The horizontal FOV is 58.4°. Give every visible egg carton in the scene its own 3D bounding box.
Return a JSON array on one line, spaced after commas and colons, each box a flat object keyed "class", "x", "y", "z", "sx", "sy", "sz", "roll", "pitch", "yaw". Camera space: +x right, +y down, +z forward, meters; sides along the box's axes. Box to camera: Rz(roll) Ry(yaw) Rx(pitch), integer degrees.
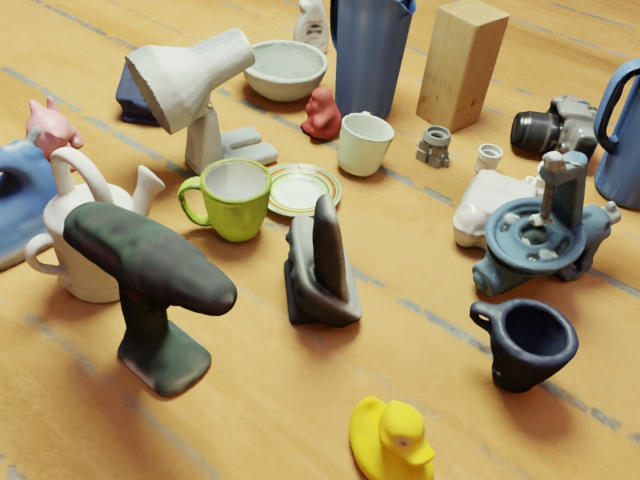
[{"class": "egg carton", "x": 0.259, "y": -0.041, "z": 0.842, "sx": 0.107, "sy": 0.069, "sz": 0.150, "roll": 21, "pitch": 45, "yaw": 15}]

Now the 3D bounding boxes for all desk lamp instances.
[{"class": "desk lamp", "x": -0.172, "y": -0.202, "z": 0.859, "sx": 0.204, "sy": 0.214, "sz": 0.117, "roll": -23, "pitch": 50, "yaw": -27}]

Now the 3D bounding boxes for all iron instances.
[{"class": "iron", "x": -0.436, "y": -0.039, "z": 0.710, "sx": 0.118, "sy": 0.141, "sz": 0.259, "roll": 31, "pitch": 49, "yaw": 25}]

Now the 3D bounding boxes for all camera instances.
[{"class": "camera", "x": 0.412, "y": -0.203, "z": 1.009, "sx": 0.136, "sy": 0.101, "sz": 0.143, "roll": 10, "pitch": 43, "yaw": 4}]

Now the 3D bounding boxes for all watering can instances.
[{"class": "watering can", "x": -0.265, "y": -0.029, "z": 0.680, "sx": 0.100, "sy": 0.194, "sz": 0.173, "roll": 16, "pitch": 44, "yaw": 11}]

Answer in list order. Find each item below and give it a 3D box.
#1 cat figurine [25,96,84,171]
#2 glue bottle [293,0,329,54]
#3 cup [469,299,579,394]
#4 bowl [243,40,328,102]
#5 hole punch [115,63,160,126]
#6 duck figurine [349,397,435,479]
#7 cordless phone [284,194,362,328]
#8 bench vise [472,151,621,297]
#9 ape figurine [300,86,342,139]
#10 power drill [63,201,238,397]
[{"class": "cat figurine", "x": -0.407, "y": -0.167, "z": 0.866, "sx": 0.067, "sy": 0.118, "sz": 0.127, "roll": -6, "pitch": 45, "yaw": -12}, {"class": "glue bottle", "x": -0.016, "y": -0.470, "z": 1.190, "sx": 0.078, "sy": 0.173, "sz": 0.037, "roll": -16, "pitch": 47, "yaw": -22}, {"class": "cup", "x": 0.216, "y": 0.123, "z": 0.646, "sx": 0.117, "sy": 0.095, "sz": 0.092, "roll": 25, "pitch": 46, "yaw": 19}, {"class": "bowl", "x": -0.069, "y": -0.311, "z": 1.088, "sx": 0.167, "sy": 0.075, "sz": 0.167, "roll": 3, "pitch": 43, "yaw": -3}, {"class": "hole punch", "x": -0.292, "y": -0.262, "z": 0.998, "sx": 0.108, "sy": 0.091, "sz": 0.101, "roll": 6, "pitch": 43, "yaw": 0}, {"class": "duck figurine", "x": 0.074, "y": 0.191, "z": 0.565, "sx": 0.078, "sy": 0.086, "sz": 0.104, "roll": -22, "pitch": 50, "yaw": -26}, {"class": "cordless phone", "x": 0.006, "y": 0.002, "z": 0.684, "sx": 0.094, "sy": 0.185, "sz": 0.147, "roll": -5, "pitch": 44, "yaw": -11}, {"class": "bench vise", "x": 0.300, "y": -0.036, "z": 0.732, "sx": 0.208, "sy": 0.220, "sz": 0.121, "roll": -30, "pitch": 53, "yaw": -32}, {"class": "ape figurine", "x": 0.002, "y": -0.223, "z": 0.990, "sx": 0.076, "sy": 0.092, "sz": 0.078, "roll": 10, "pitch": 43, "yaw": 5}, {"class": "power drill", "x": -0.166, "y": 0.062, "z": 0.584, "sx": 0.229, "sy": 0.208, "sz": 0.076, "roll": 31, "pitch": 49, "yaw": 24}]
